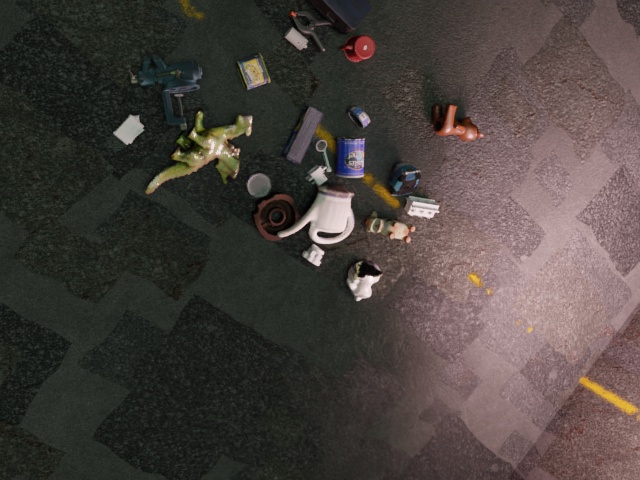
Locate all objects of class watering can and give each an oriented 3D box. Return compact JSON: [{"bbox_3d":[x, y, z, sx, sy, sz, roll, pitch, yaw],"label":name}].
[{"bbox_3d":[0.006,-0.095,1.878,0.348,0.105,0.222,2,104,-42],"label":"watering can"}]

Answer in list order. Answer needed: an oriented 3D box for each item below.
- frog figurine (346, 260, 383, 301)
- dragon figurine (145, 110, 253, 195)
[{"bbox_3d":[0.171,0.160,2.041,0.138,0.125,0.155,-24,147,-23],"label":"frog figurine"},{"bbox_3d":[-0.374,-0.269,1.720,0.240,0.124,0.408,34,98,-33],"label":"dragon figurine"}]
